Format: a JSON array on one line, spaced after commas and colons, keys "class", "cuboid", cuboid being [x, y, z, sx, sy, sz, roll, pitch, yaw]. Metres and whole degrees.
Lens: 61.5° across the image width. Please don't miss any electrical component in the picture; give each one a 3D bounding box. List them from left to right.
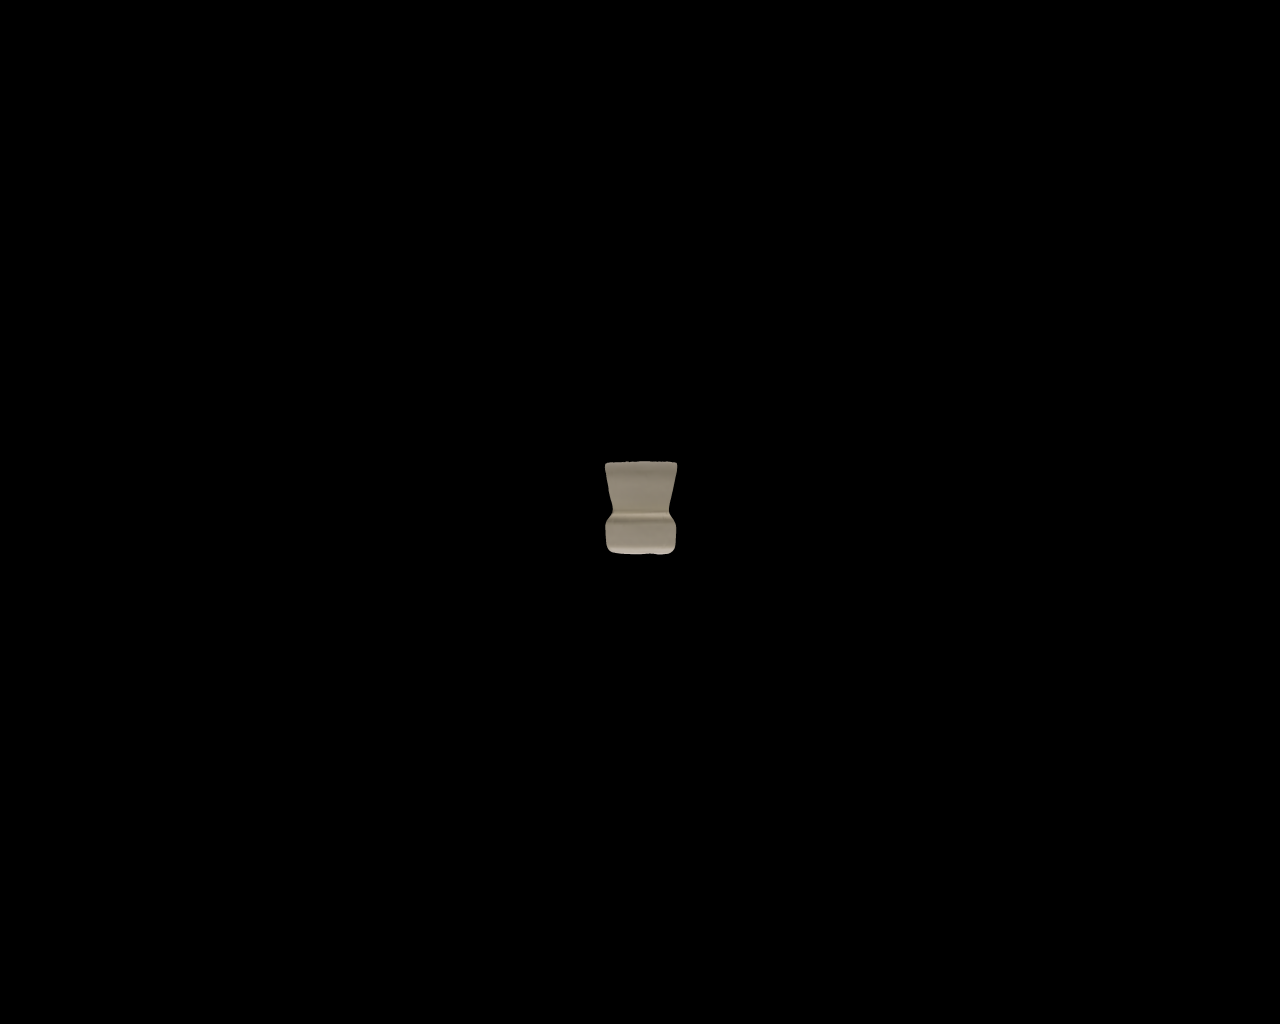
[{"class": "electrical component", "cuboid": [0.001, -0.003, 0.650, 0.045, 0.055, 0.045, 0, 0, 0]}]
